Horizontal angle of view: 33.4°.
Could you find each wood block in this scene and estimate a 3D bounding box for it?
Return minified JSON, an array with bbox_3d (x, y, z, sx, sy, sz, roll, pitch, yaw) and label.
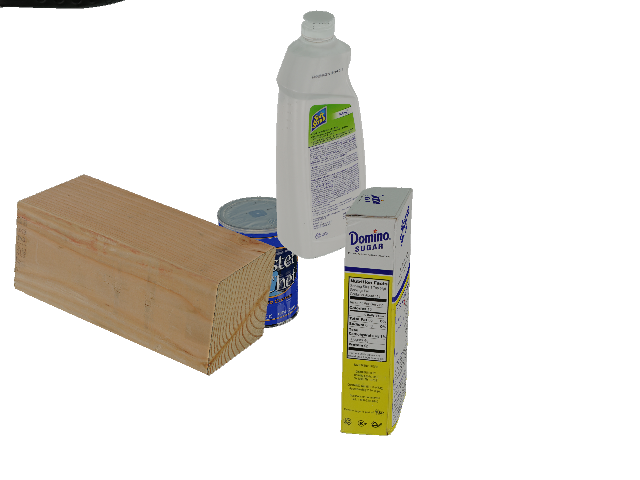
[{"bbox_3d":[-0.153,0.025,0.915,0.206,0.090,0.090,20,27,22],"label":"wood block"}]

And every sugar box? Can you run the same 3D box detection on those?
[{"bbox_3d":[0.044,0.053,0.830,0.048,0.176,0.093,2,16,12],"label":"sugar box"}]

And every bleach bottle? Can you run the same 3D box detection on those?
[{"bbox_3d":[0.004,-0.107,1.062,0.102,0.251,0.068,-25,42,-32],"label":"bleach bottle"}]

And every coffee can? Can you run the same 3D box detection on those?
[{"bbox_3d":[-0.079,0.027,1.372,0.103,0.140,0.103,0,25,0],"label":"coffee can"}]

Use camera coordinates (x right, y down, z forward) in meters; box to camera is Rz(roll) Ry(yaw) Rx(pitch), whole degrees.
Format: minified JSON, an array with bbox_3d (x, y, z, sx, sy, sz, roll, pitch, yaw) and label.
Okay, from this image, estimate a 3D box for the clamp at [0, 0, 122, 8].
[{"bbox_3d":[-0.110,-0.159,0.597,0.171,0.039,0.120,-10,25,-25],"label":"clamp"}]
